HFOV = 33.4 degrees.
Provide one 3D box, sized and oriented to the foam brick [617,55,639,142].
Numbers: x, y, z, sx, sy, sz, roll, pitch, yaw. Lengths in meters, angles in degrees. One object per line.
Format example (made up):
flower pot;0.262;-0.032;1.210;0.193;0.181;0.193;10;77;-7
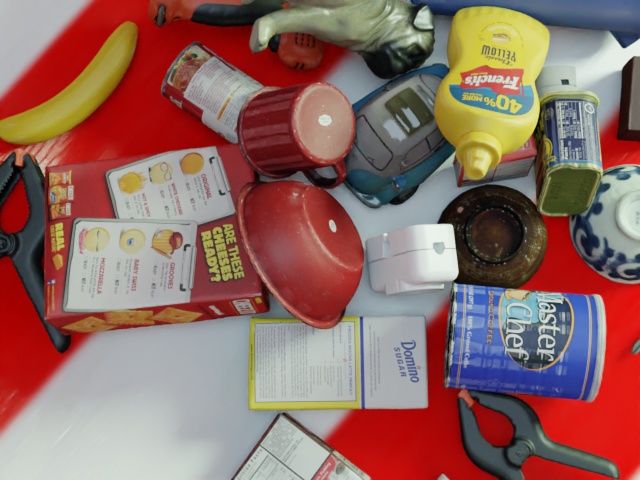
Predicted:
foam brick;0.330;-0.140;1.065;0.053;0.051;0.078;5;83;5

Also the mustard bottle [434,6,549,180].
mustard bottle;0.157;-0.134;0.999;0.096;0.058;0.191;14;56;2

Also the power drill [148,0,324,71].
power drill;-0.076;-0.275;1.092;0.187;0.057;0.184;8;76;-9

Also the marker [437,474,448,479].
marker;0.086;0.280;1.047;0.020;0.020;0.121;44;88;8

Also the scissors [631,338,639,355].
scissors;0.377;0.026;1.058;0.202;0.016;0.096;-27;80;1

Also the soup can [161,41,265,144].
soup can;-0.102;-0.147;1.092;0.102;0.068;0.068;35;87;7

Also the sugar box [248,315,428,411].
sugar box;0.018;0.123;1.060;0.176;0.048;0.093;0;81;1

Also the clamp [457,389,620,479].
clamp;0.190;0.218;1.038;0.171;0.039;0.120;38;81;11

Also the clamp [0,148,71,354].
clamp;-0.334;0.010;1.106;0.164;0.036;0.210;1;84;4

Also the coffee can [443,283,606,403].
coffee can;0.192;0.097;1.020;0.140;0.103;0.103;5;83;5

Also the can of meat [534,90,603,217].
can of meat;0.237;-0.081;1.029;0.057;0.102;0.084;1;63;3

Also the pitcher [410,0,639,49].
pitcher;0.214;-0.285;1.052;0.243;0.145;0.149;4;77;8

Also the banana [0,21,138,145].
banana;-0.265;-0.154;1.121;0.198;0.037;0.069;-32;82;0

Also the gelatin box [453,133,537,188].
gelatin box;0.171;-0.080;1.051;0.073;0.089;0.030;-10;80;3

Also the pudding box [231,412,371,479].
pudding box;-0.020;0.239;1.052;0.113;0.039;0.090;36;88;10

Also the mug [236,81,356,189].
mug;-0.014;-0.098;1.034;0.093;0.082;0.117;-44;114;-32

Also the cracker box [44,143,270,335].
cracker box;-0.163;0.000;1.066;0.214;0.072;0.164;-6;70;3

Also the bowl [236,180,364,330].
bowl;-0.007;0.001;1.016;0.055;0.161;0.162;-32;81;25
